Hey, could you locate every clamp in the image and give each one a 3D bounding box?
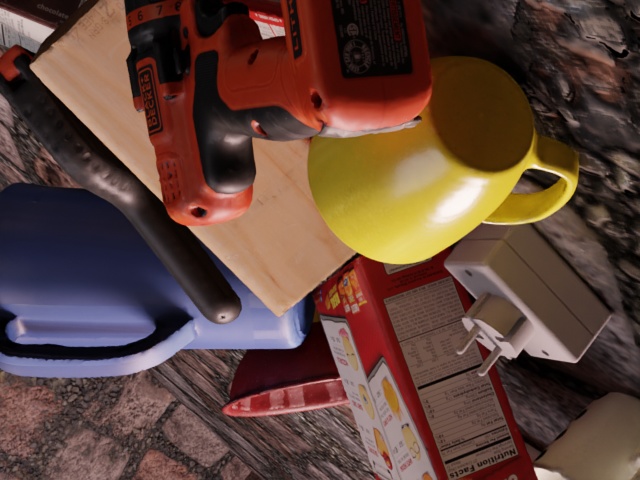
[{"bbox_3d":[-0.130,-0.053,0.695,0.209,0.036,0.164,47,-167,-32],"label":"clamp"}]

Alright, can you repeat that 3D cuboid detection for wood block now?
[{"bbox_3d":[-0.065,-0.065,0.642,0.206,0.090,0.091,47,-173,-21],"label":"wood block"}]

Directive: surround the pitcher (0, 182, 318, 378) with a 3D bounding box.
[{"bbox_3d":[-0.130,0.032,0.820,0.243,0.149,0.145,2,175,11],"label":"pitcher"}]

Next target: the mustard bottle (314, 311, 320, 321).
[{"bbox_3d":[-0.023,0.090,1.060,0.192,0.058,0.096,26,153,50],"label":"mustard bottle"}]

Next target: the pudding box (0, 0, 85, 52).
[{"bbox_3d":[-0.184,-0.152,0.766,0.113,0.039,0.090,23,168,-9],"label":"pudding box"}]

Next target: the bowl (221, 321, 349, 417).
[{"bbox_3d":[-0.006,0.105,0.887,0.162,0.162,0.055,103,158,-73],"label":"bowl"}]

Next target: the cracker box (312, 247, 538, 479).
[{"bbox_3d":[0.072,0.113,0.730,0.164,0.072,0.214,135,115,-75],"label":"cracker box"}]

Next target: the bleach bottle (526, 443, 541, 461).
[{"bbox_3d":[0.218,0.236,0.907,0.251,0.068,0.102,26,159,36],"label":"bleach bottle"}]

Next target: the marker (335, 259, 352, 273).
[{"bbox_3d":[-0.006,0.001,0.864,0.121,0.020,0.020,39,165,7],"label":"marker"}]

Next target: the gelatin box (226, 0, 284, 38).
[{"bbox_3d":[-0.001,-0.098,0.565,0.073,0.030,0.089,24,158,42],"label":"gelatin box"}]

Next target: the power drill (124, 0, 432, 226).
[{"bbox_3d":[-0.033,-0.104,0.485,0.188,0.057,0.184,-8,94,59],"label":"power drill"}]
